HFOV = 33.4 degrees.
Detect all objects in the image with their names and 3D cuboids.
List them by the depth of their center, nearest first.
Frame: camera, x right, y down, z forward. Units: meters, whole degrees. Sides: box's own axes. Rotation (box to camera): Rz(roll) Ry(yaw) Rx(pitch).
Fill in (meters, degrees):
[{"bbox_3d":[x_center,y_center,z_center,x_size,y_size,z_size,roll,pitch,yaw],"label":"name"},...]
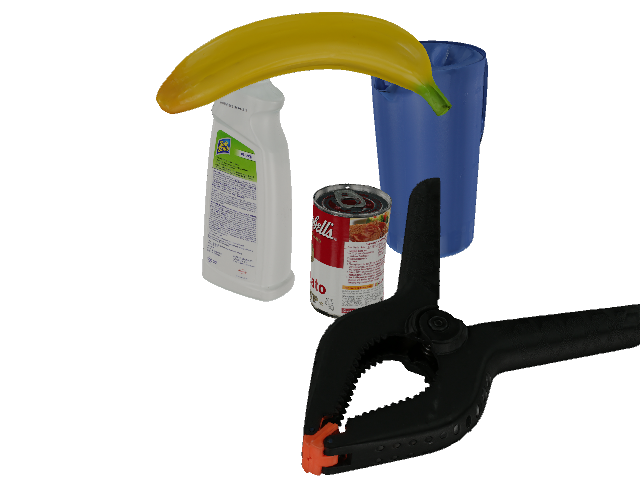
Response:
[{"bbox_3d":[0.058,0.048,0.587,0.209,0.036,0.165,-31,54,-28],"label":"clamp"},{"bbox_3d":[-0.009,-0.117,0.697,0.197,0.069,0.037,-2,-25,-13],"label":"banana"},{"bbox_3d":[0.026,0.010,0.933,0.068,0.102,0.068,2,25,-1],"label":"soup can"},{"bbox_3d":[-0.070,-0.067,1.116,0.103,0.251,0.068,18,28,24],"label":"bleach bottle"},{"bbox_3d":[0.134,-0.110,1.261,0.149,0.243,0.145,-4,25,-1],"label":"pitcher"}]
